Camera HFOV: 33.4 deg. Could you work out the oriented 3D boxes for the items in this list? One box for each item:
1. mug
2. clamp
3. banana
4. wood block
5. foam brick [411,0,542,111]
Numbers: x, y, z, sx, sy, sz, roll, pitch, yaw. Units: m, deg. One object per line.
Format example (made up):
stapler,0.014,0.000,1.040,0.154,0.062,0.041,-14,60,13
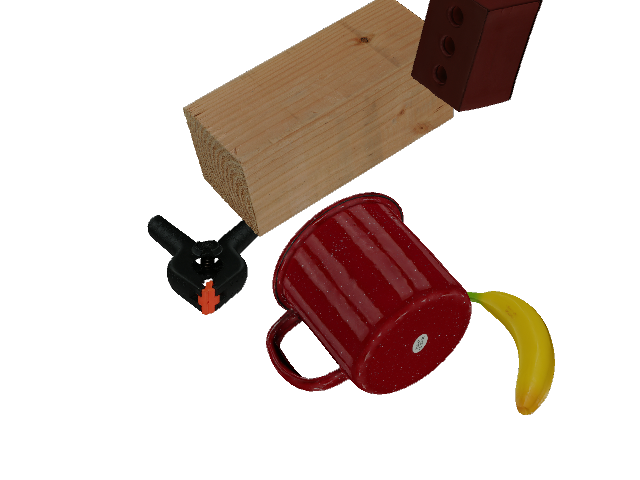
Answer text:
mug,0.022,0.040,0.611,0.117,0.082,0.093,-36,-35,-6
clamp,-0.105,0.016,1.079,0.120,0.039,0.171,-11,34,-11
banana,0.213,0.111,1.141,0.069,0.037,0.198,-25,34,3
wood block,0.003,-0.107,0.888,0.206,0.090,0.091,-32,53,-17
foam brick,0.102,-0.133,0.707,0.051,0.078,0.053,-20,48,-33
